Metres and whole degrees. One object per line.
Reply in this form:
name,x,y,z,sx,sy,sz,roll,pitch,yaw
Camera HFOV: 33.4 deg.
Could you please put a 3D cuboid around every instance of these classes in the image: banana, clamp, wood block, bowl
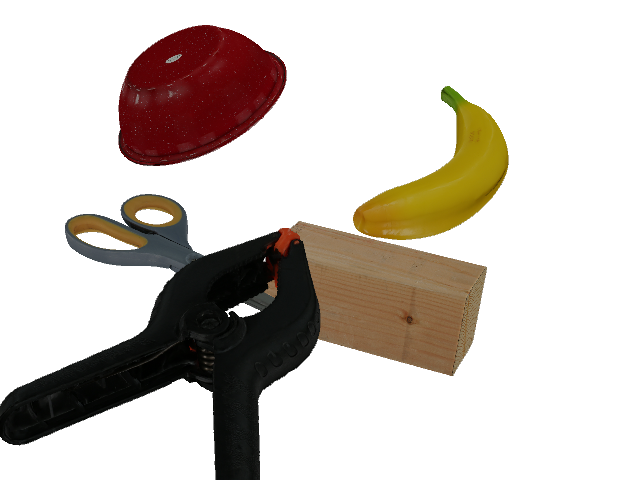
banana,0.084,-0.044,0.709,0.070,0.037,0.197,19,35,14
clamp,-0.044,0.056,0.477,0.120,0.039,0.171,29,48,22
wood block,0.053,0.056,1.088,0.206,0.091,0.090,14,23,17
bowl,-0.113,-0.135,0.911,0.162,0.055,0.162,-17,38,14

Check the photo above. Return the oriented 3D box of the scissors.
scissors,-0.084,0.008,0.750,0.202,0.016,0.096,15,34,19
